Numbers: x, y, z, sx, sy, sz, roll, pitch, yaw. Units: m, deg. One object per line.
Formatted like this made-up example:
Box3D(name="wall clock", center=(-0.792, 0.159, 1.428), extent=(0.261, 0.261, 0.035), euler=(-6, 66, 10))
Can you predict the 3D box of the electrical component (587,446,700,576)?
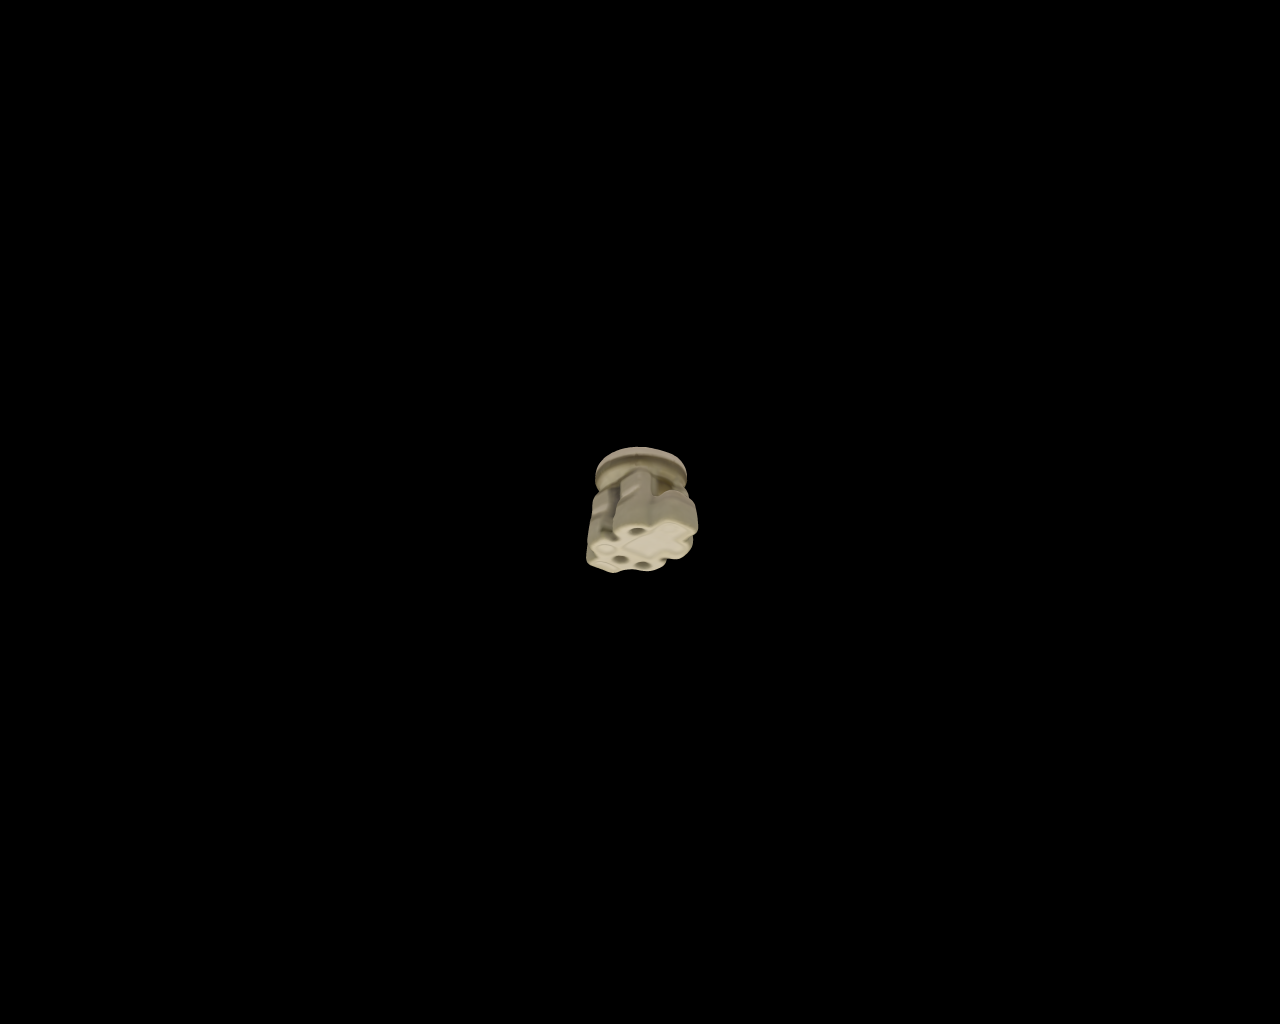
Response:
Box3D(name="electrical component", center=(0.001, -0.003, 0.650), extent=(0.058, 0.057, 0.078), euler=(24, -38, -34))
